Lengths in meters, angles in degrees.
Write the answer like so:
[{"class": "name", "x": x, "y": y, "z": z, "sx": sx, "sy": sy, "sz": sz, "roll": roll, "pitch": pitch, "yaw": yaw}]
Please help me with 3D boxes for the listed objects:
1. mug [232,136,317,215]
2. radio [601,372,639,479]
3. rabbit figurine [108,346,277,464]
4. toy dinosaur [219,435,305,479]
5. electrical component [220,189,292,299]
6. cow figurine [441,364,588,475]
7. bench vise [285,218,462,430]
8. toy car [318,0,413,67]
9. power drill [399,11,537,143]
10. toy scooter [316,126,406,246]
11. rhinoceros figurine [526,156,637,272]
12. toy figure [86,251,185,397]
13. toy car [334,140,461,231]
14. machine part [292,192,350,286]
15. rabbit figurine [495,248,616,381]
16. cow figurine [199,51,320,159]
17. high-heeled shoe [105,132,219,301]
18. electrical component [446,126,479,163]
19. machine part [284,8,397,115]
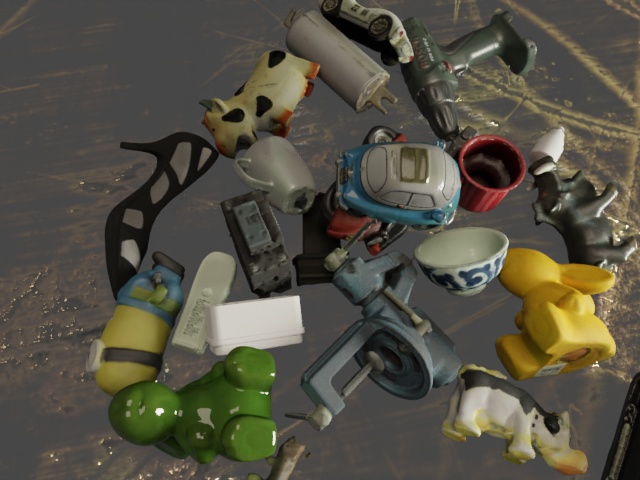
[{"class": "mug", "x": -0.059, "y": -0.085, "z": 0.738, "sx": 0.109, "sy": 0.080, "sz": 0.107, "roll": 4, "pitch": 35, "yaw": -43}, {"class": "radio", "x": 0.392, "y": 0.252, "z": 0.609, "sx": 0.073, "sy": 0.131, "sz": 0.229, "roll": 29, "pitch": 69, "yaw": 10}, {"class": "rabbit figurine", "x": -0.147, "y": 0.187, "z": 0.604, "sx": 0.170, "sy": 0.159, "sz": 0.121, "roll": 8, "pitch": 64, "yaw": -19}, {"class": "toy dinosaur", "x": -0.162, "y": 0.398, "z": 0.544, "sx": 0.199, "sy": 0.105, "sz": 0.471, "roll": 26, "pitch": 59, "yaw": 17}, {"class": "electrical component", "x": -0.081, "y": 0.004, "z": 0.696, "sx": 0.058, "sy": 0.134, "sz": 0.115, "roll": -23, "pitch": 68, "yaw": -12}, {"class": "cow figurine", "x": 0.242, "y": 0.219, "z": 0.656, "sx": 0.167, "sy": 0.068, "sz": 0.098, "roll": 20, "pitch": 61, "yaw": 5}, {"class": "bench vise", "x": 0.055, "y": 0.120, "z": 0.649, "sx": 0.240, "sy": 0.129, "sz": 0.223, "roll": -38, "pitch": 92, "yaw": -36}, {"class": "toy car", "x": 0.072, "y": -0.341, "z": 0.857, "sx": 0.056, "sy": 0.073, "sz": 0.202, "roll": -49, "pitch": 56, "yaw": -1}, {"class": "power drill", "x": 0.235, "y": -0.273, "z": 0.865, "sx": 0.207, "sy": 0.086, "sz": 0.232, "roll": -23, "pitch": 67, "yaw": -4}, {"class": "toy scooter", "x": 0.089, "y": -0.060, "z": 0.725, "sx": 0.135, "sy": 0.075, "sz": 0.184, "roll": 33, "pitch": 72, "yaw": 6}, {"class": "rhinoceros figurine", "x": 0.364, "y": -0.034, "z": 0.769, "sx": 0.112, "sy": 0.073, "sz": 0.190, "roll": -18, "pitch": 70, "yaw": 2}, {"class": "toy figure", "x": -0.221, "y": 0.106, "z": 0.672, "sx": 0.089, "sy": 0.082, "sz": 0.180, "roll": 11, "pitch": 58, "yaw": 21}, {"class": "toy car", "x": 0.102, "y": -0.076, "z": 0.640, "sx": 0.162, "sy": 0.103, "sz": 0.109, "roll": 7, "pitch": 76, "yaw": -11}, {"class": "machine part", "x": -0.002, "y": -0.002, "z": 0.755, "sx": 0.084, "sy": 0.039, "sz": 0.139, "roll": -2, "pitch": 68, "yaw": 2}, {"class": "rabbit figurine", "x": 0.298, "y": 0.076, "z": 0.696, "sx": 0.162, "sy": 0.121, "sz": 0.173, "roll": -11, "pitch": 49, "yaw": -10}, {"class": "cow figurine", "x": -0.097, "y": -0.206, "z": 0.813, "sx": 0.127, "sy": 0.085, "sz": 0.195, "roll": 27, "pitch": 71, "yaw": 3}, {"class": "high-heeled shoe", "x": -0.218, "y": -0.035, "z": 0.759, "sx": 0.145, "sy": 0.086, "sz": 0.248, "roll": 7, "pitch": 82, "yaw": -32}, {"class": "electrical component", "x": 0.212, "y": -0.140, "z": 0.807, "sx": 0.021, "sy": 0.063, "sz": 0.094, "roll": 42, "pitch": 70, "yaw": 15}, {"class": "machine part", "x": 0.026, "y": -0.283, "z": 0.855, "sx": 0.079, "sy": 0.079, "sz": 0.243, "roll": -40, "pitch": 74, "yaw": -17}]
